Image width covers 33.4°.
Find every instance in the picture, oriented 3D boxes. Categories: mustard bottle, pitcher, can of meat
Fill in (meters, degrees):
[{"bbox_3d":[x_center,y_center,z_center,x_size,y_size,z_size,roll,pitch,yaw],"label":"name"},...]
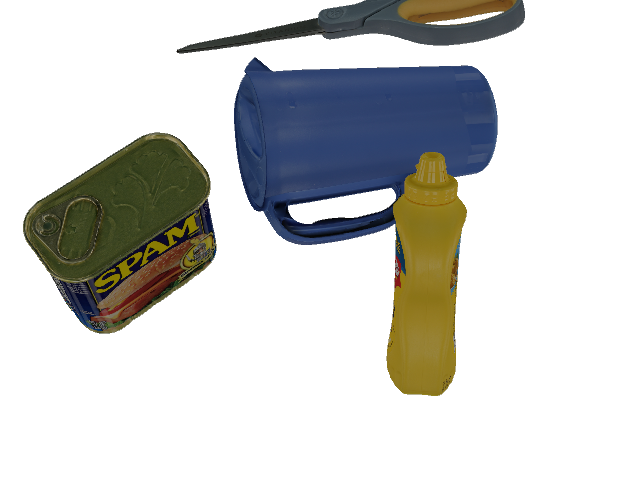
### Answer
[{"bbox_3d":[0.085,0.022,0.853,0.058,0.192,0.096,4,26,6],"label":"mustard bottle"},{"bbox_3d":[0.044,-0.096,1.030,0.242,0.149,0.145,-7,28,-14],"label":"pitcher"},{"bbox_3d":[-0.110,-0.001,0.615,0.102,0.057,0.084,-35,-22,-16],"label":"can of meat"}]

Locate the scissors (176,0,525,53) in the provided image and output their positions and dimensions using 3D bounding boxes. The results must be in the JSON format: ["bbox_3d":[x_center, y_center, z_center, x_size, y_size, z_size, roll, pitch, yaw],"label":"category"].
[{"bbox_3d":[0.021,-0.140,0.633,0.202,0.016,0.096,2,43,19],"label":"scissors"}]
